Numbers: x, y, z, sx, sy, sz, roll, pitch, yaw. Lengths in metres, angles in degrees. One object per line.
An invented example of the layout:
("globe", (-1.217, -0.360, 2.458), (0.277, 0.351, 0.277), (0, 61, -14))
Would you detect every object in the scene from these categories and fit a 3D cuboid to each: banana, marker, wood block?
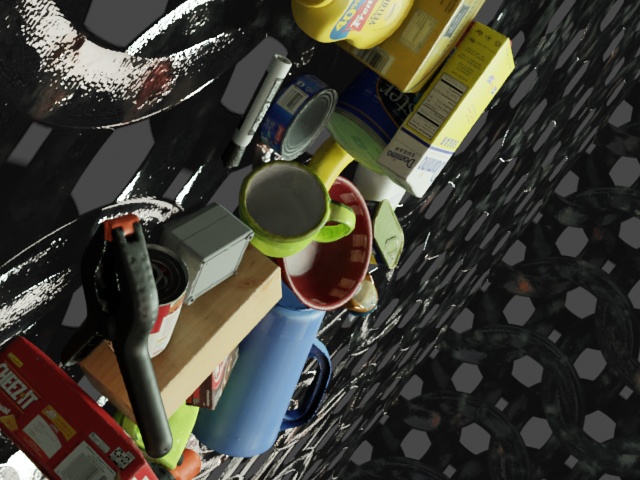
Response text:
("banana", (0.034, -0.095, 1.239), (0.037, 0.069, 0.197), (-26, -179, 44))
("marker", (-0.062, -0.118, 0.996), (0.121, 0.020, 0.020), (-59, 163, 25))
("wood block", (-0.141, 0.090, 1.105), (0.206, 0.090, 0.091), (-47, 164, -18))

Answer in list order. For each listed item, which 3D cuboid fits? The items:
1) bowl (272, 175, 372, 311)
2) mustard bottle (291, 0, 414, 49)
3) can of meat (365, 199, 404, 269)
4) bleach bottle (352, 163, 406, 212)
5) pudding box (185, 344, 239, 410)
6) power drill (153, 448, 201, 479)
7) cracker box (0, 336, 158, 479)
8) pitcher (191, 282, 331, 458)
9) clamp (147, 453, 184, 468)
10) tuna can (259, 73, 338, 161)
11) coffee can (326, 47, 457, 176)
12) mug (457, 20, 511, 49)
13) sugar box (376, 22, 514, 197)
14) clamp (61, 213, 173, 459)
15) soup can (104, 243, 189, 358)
("bowl", (-0.008, 0.002, 1.264), (0.161, 0.055, 0.162), (-5, 97, -47))
("mustard bottle", (0.023, -0.220, 0.938), (0.096, 0.058, 0.191), (-55, 164, 20))
("can of meat", (0.052, -0.011, 1.381), (0.057, 0.084, 0.102), (-68, 150, -28))
("bleach bottle", (0.071, -0.050, 1.447), (0.102, 0.068, 0.251), (-40, 163, -35))
("pudding box", (-0.122, 0.124, 1.216), (0.113, 0.039, 0.090), (-72, 168, -60))
("power drill", (-0.256, 0.401, 1.528), (0.184, 0.057, 0.188), (-30, 154, -53))
("cracker box", (-0.218, 0.193, 0.976), (0.072, 0.164, 0.214), (-45, 163, -17))
("pitcher", (-0.069, 0.150, 1.354), (0.149, 0.145, 0.243), (-26, 148, -51))
("clamp", (-0.212, 0.274, 1.406), (0.120, 0.039, 0.172), (-34, 157, -49))
("tuna can", (-0.022, -0.124, 1.066), (0.086, 0.034, 0.086), (-47, 164, -18))
("coffee can", (0.086, -0.155, 1.174), (0.140, 0.103, 0.103), (-48, 164, -12))
("mug", (0.170, -0.227, 1.291), (0.093, 0.081, 0.117), (-55, 165, 10))
("sugar box", (0.132, -0.131, 1.099), (0.176, 0.048, 0.093), (-57, 162, 0))
("clamp", (-0.182, 0.068, 0.930), (0.036, 0.165, 0.210), (-20, 124, -39))
("soup can", (-0.165, 0.060, 0.998), (0.068, 0.068, 0.102), (-39, 164, -38))
